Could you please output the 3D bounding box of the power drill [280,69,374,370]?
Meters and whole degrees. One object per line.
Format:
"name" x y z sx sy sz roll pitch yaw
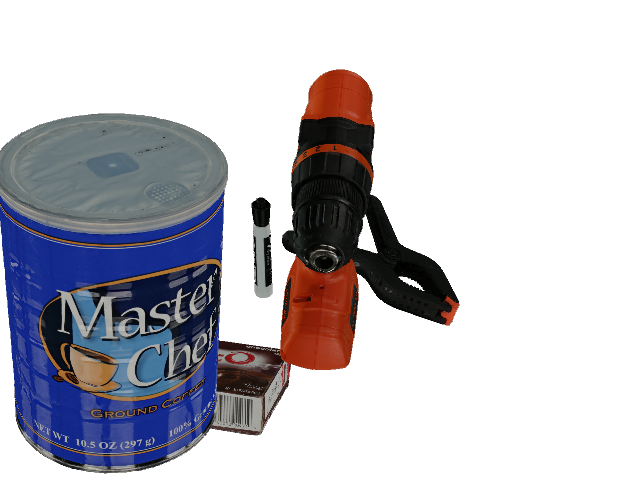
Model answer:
"power drill" 0.005 0.002 0.737 0.057 0.188 0.184 8 42 1

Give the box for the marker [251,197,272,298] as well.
"marker" -0.059 0.008 1.077 0.020 0.121 0.020 0 39 -1

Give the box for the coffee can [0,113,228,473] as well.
"coffee can" -0.098 0.024 0.510 0.103 0.140 0.103 4 32 -3

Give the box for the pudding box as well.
"pudding box" -0.088 0.113 0.854 0.113 0.039 0.090 9 20 10

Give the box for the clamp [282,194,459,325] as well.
"clamp" 0.068 0.028 1.233 0.164 0.036 0.210 -19 50 -38
